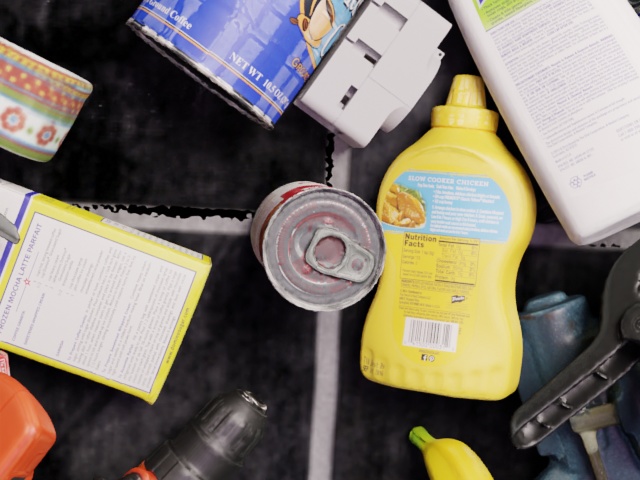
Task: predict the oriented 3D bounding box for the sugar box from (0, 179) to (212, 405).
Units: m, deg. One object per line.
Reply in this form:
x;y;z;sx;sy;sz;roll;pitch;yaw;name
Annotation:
-0.162;0.023;0.635;0.176;0.048;0.093;22;92;-5;sugar box

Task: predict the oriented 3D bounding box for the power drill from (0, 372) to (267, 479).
-0.129;0.138;0.594;0.184;0.057;0.187;-50;141;-1;power drill

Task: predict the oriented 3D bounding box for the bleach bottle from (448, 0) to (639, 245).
0.136;-0.128;0.622;0.103;0.068;0.251;-26;78;13;bleach bottle

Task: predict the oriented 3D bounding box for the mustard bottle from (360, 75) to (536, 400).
0.081;-0.004;0.650;0.096;0.058;0.191;6;92;24;mustard bottle

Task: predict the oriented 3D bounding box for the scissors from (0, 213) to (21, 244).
-0.239;-0.076;0.600;0.202;0.016;0.096;20;83;9;scissors

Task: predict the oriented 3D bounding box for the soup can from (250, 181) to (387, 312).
-0.004;0.001;0.624;0.068;0.102;0.068;-1;96;-7;soup can

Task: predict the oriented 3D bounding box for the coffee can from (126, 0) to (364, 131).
-0.028;-0.149;0.606;0.102;0.103;0.140;36;90;-10;coffee can

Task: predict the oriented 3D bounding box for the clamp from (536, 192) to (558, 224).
0.252;-0.048;0.635;0.210;0.036;0.165;-48;58;1;clamp

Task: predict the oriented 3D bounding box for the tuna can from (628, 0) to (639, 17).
0.214;-0.170;0.645;0.033;0.086;0.086;20;93;-11;tuna can

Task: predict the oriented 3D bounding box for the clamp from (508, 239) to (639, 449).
0.174;0.057;0.589;0.039;0.120;0.171;45;60;-45;clamp

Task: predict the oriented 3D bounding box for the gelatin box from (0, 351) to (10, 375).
-0.212;0.108;0.626;0.073;0.030;0.089;-2;97;34;gelatin box

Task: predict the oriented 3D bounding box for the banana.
0.104;0.202;0.641;0.037;0.069;0.198;-16;77;-6;banana
